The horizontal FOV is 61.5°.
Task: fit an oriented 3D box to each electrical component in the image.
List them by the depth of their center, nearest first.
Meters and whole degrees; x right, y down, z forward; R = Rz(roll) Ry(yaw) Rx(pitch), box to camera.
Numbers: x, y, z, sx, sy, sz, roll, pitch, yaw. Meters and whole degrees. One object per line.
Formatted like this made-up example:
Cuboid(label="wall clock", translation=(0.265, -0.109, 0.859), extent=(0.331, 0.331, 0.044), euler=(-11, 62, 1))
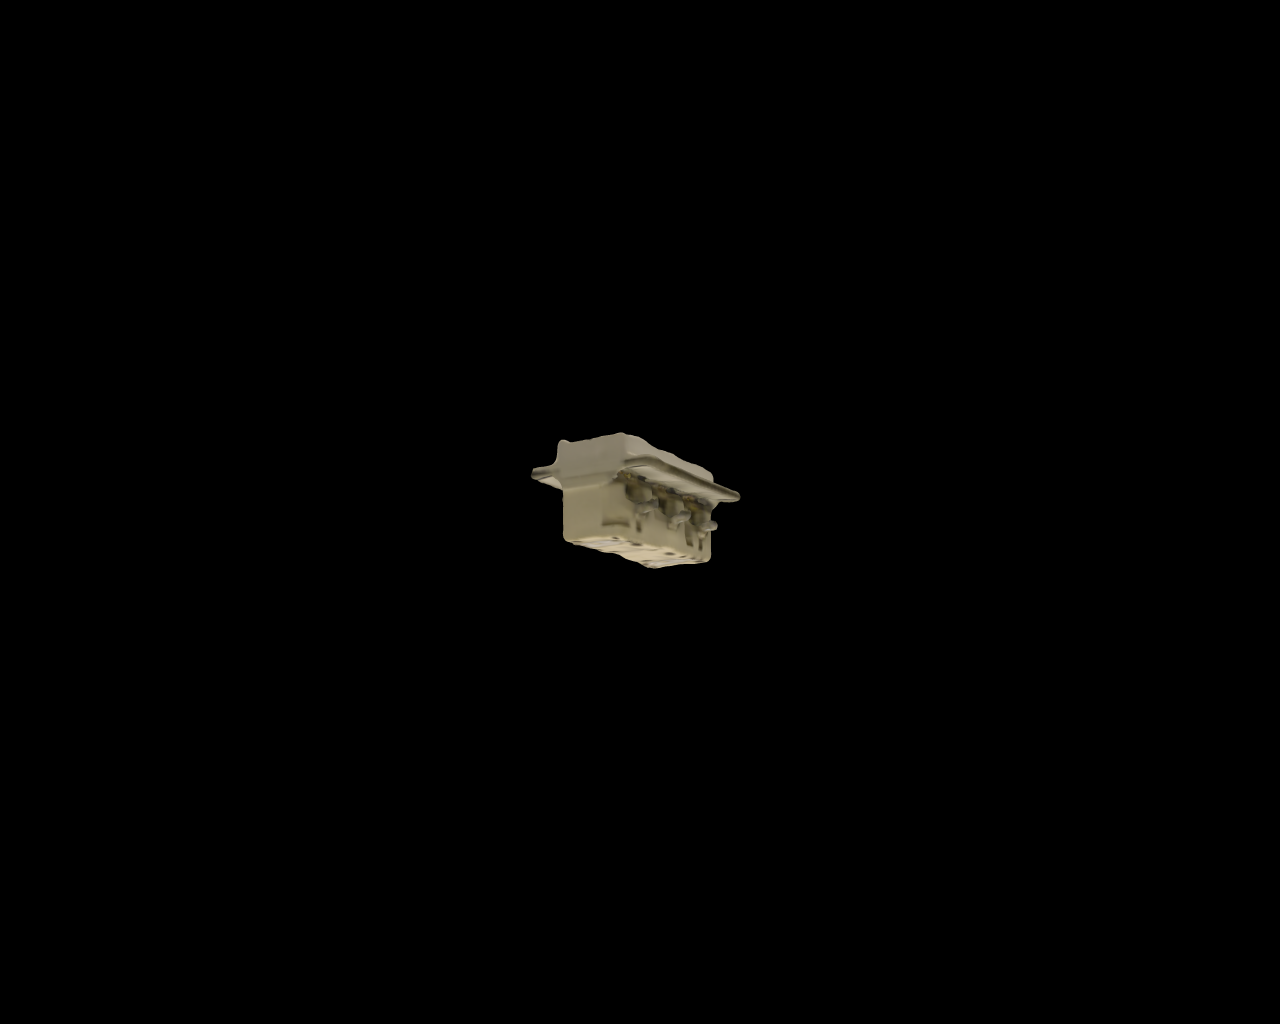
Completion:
Cuboid(label="electrical component", translation=(0.001, -0.003, 0.650), extent=(0.079, 0.063, 0.121), euler=(-6, -13, 27))
